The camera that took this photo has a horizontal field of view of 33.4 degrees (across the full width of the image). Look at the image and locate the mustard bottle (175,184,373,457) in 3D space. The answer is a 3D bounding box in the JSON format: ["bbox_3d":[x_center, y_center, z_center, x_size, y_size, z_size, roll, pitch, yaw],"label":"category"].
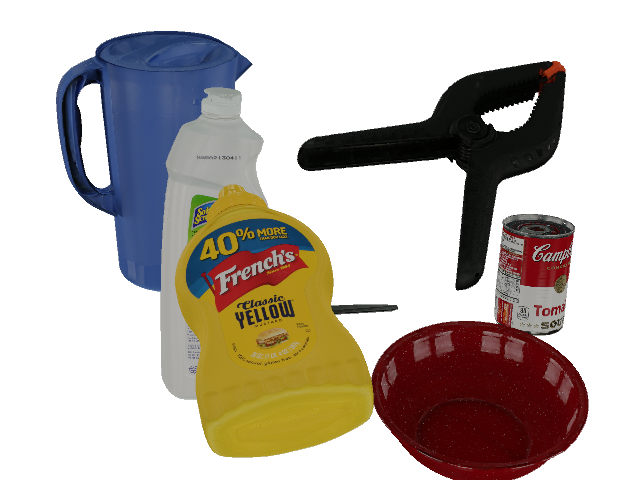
[{"bbox_3d":[-0.037,0.035,0.643,0.096,0.058,0.192,-14,46,-5],"label":"mustard bottle"}]

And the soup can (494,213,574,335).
[{"bbox_3d":[0.205,0.033,1.028,0.068,0.102,0.068,2,18,-1],"label":"soup can"}]

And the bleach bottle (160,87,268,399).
[{"bbox_3d":[-0.077,0.003,0.867,0.102,0.251,0.068,-3,20,-21],"label":"bleach bottle"}]

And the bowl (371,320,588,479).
[{"bbox_3d":[0.118,0.131,0.811,0.162,0.055,0.162,0,35,0],"label":"bowl"}]

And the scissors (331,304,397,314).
[{"bbox_3d":[-0.012,0.086,1.192,0.201,0.016,0.096,4,22,0],"label":"scissors"}]

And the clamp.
[{"bbox_3d":[0.112,-0.061,0.767,0.209,0.165,0.036,-31,-31,-21],"label":"clamp"}]

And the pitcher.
[{"bbox_3d":[-0.158,-0.075,1.044,0.149,0.243,0.144,11,27,16],"label":"pitcher"}]
